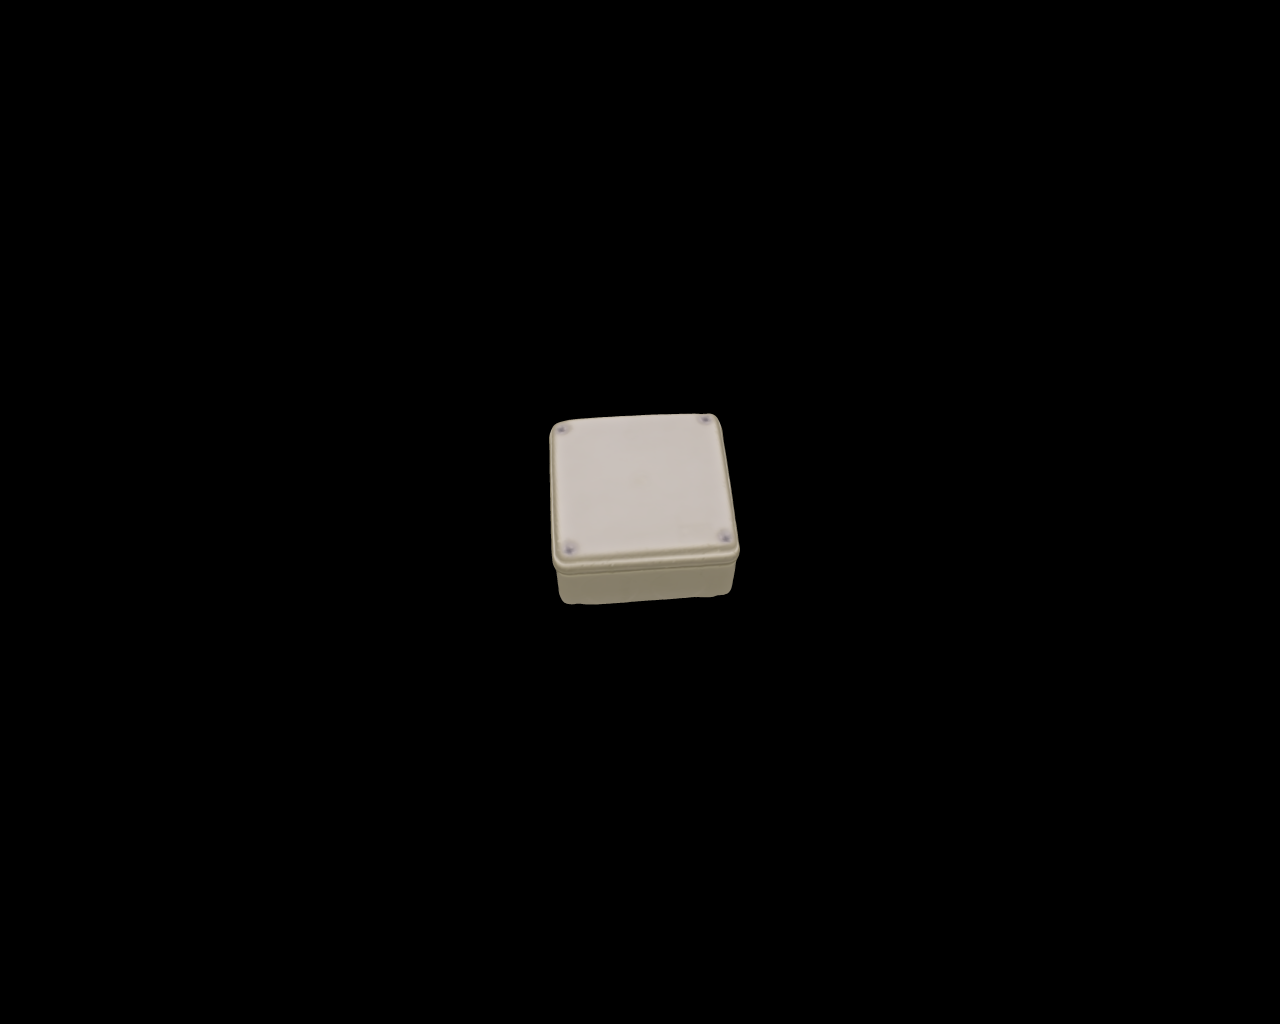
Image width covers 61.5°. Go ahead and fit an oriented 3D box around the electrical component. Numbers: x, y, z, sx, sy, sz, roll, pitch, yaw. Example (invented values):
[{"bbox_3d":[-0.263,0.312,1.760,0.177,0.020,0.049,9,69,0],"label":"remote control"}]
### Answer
[{"bbox_3d":[0.001,-0.003,0.650,0.109,0.109,0.056,-3,-36,-2],"label":"electrical component"}]
